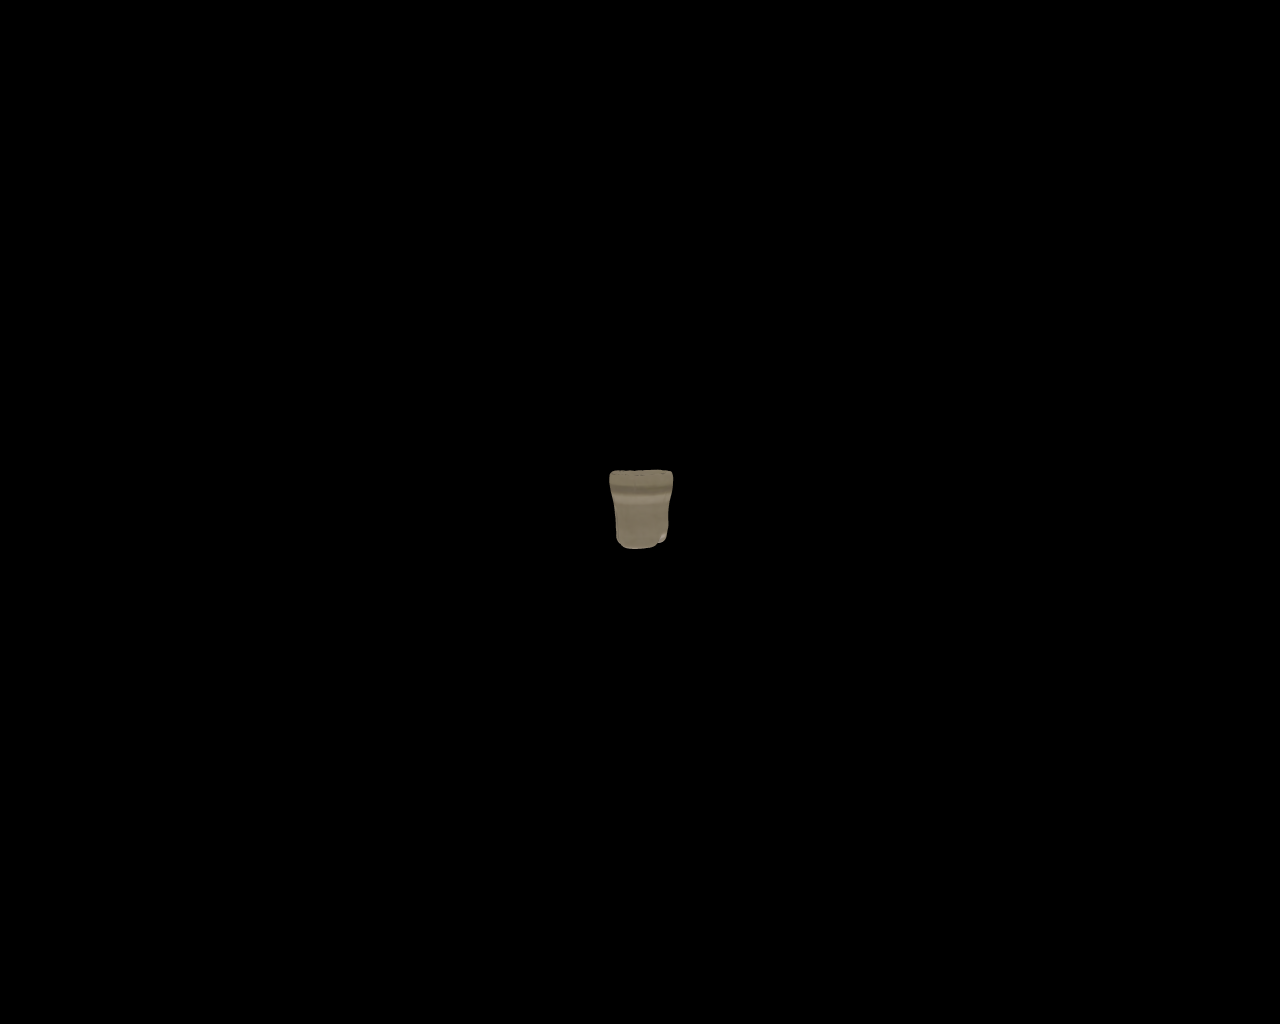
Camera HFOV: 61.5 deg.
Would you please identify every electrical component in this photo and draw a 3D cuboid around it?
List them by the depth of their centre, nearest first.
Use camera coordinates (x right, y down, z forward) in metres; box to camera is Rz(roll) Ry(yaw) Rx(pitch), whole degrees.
[{"bbox_3d":[0.001,-0.003,0.650,0.040,0.046,0.040,0,7,0],"label":"electrical component"}]
